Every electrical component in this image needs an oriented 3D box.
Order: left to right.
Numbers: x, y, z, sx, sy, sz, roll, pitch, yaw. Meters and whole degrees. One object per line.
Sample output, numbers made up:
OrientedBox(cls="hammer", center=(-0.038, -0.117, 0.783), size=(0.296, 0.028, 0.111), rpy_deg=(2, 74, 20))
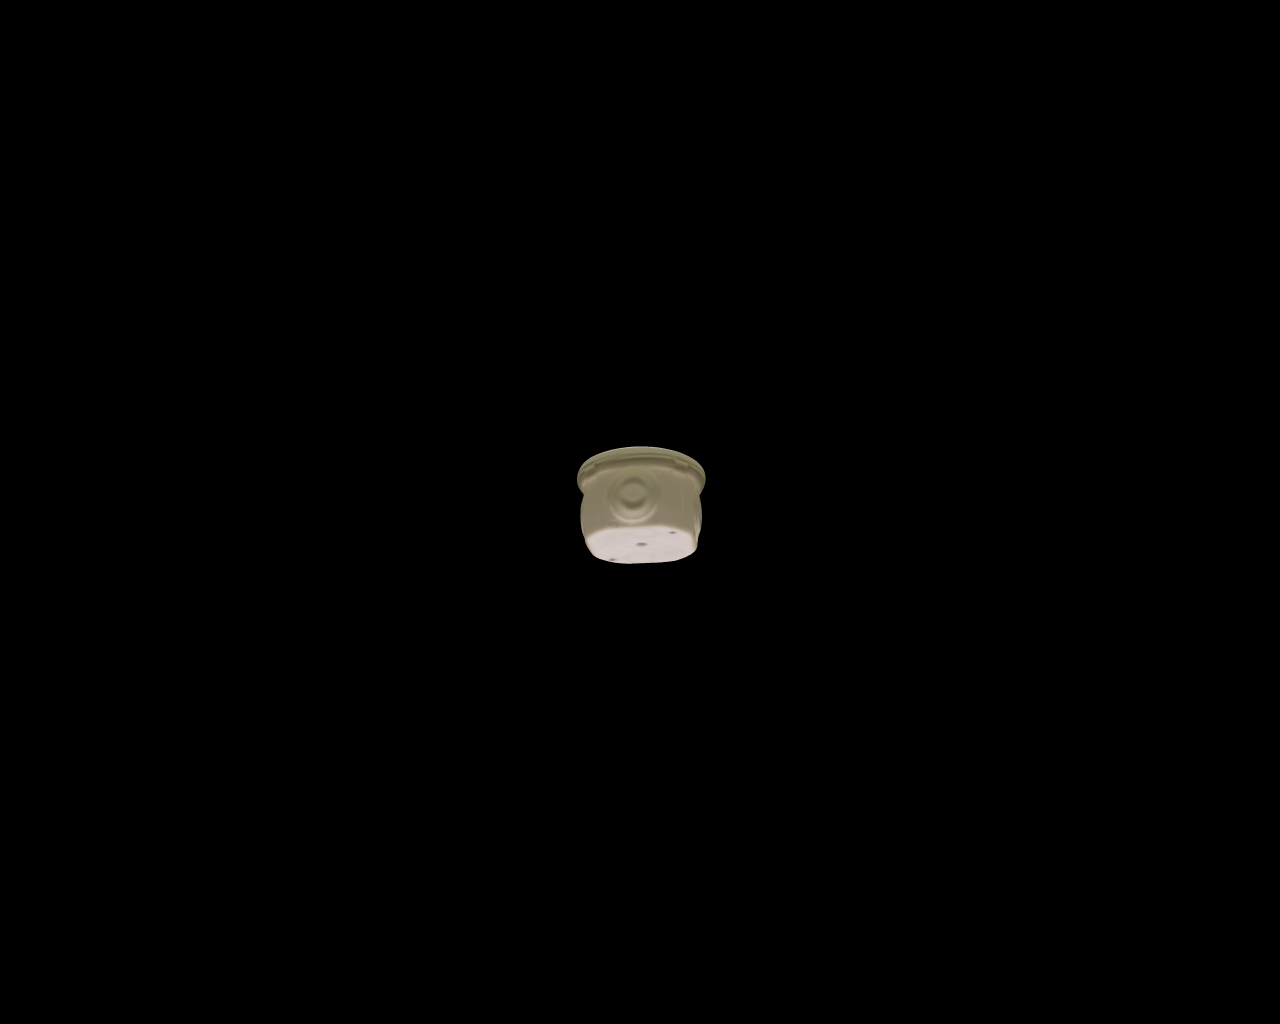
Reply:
OrientedBox(cls="electrical component", center=(0.001, -0.003, 0.650), size=(0.080, 0.051, 0.080), rpy_deg=(0, -22, 0))
